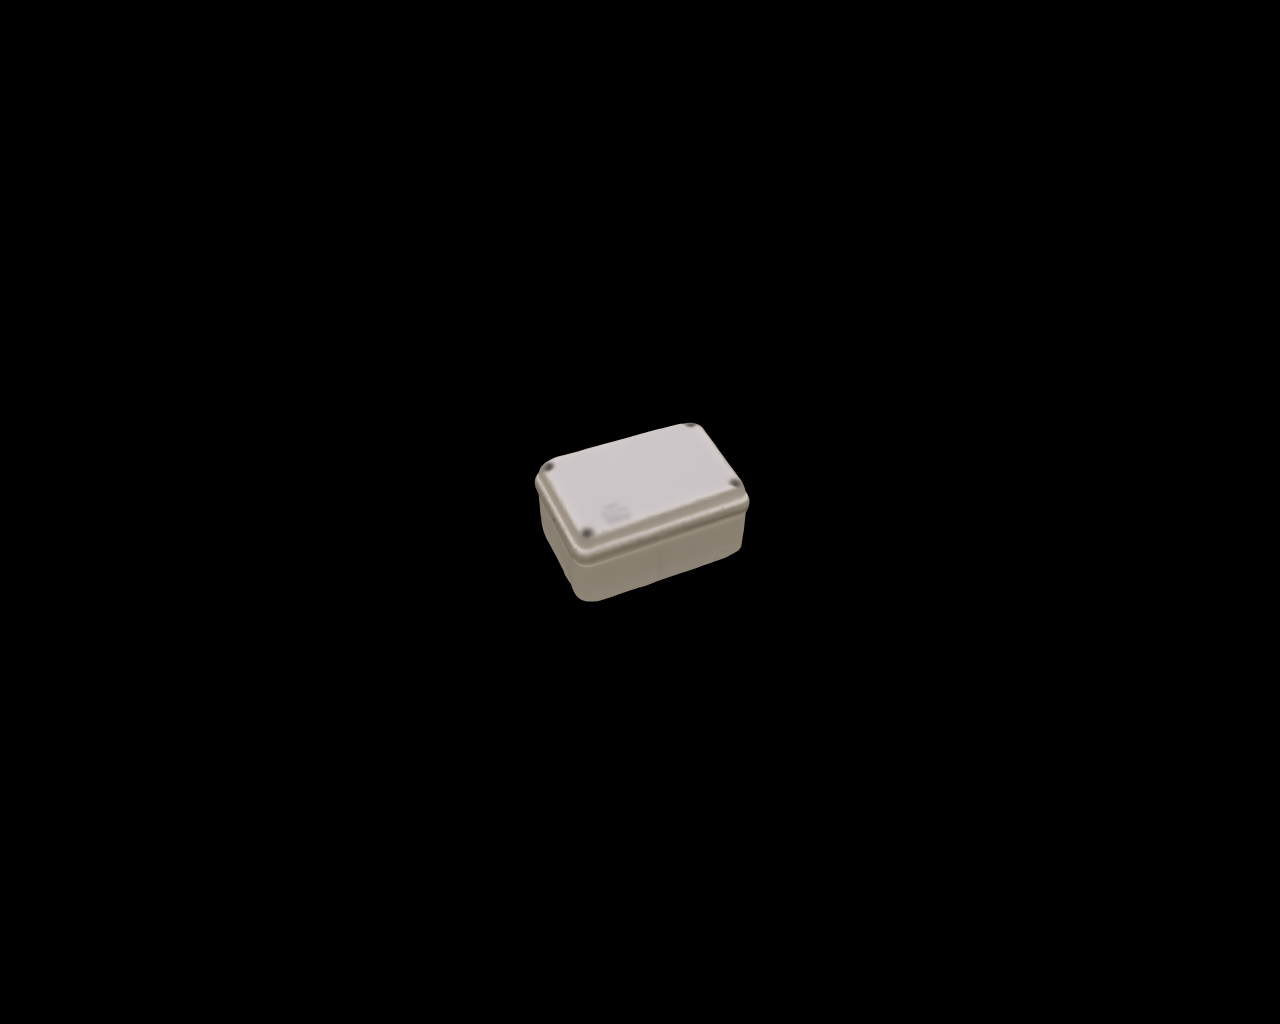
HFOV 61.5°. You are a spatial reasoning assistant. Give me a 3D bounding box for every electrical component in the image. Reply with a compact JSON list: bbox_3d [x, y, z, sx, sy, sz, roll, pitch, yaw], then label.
[{"bbox_3d":[0.001,-0.003,0.650,0.113,0.057,0.078,-17,48,-16],"label":"electrical component"}]
